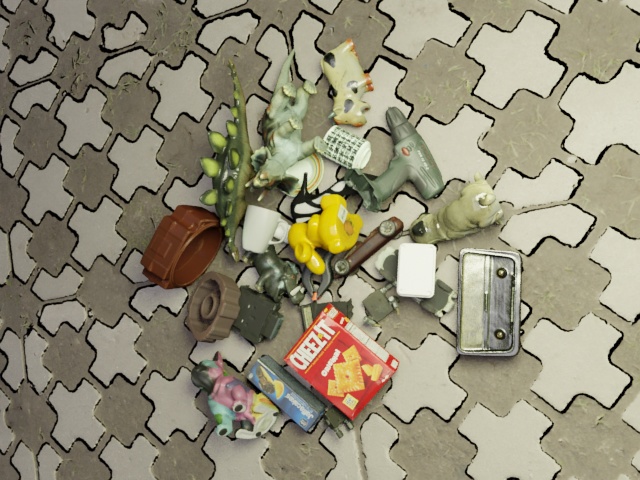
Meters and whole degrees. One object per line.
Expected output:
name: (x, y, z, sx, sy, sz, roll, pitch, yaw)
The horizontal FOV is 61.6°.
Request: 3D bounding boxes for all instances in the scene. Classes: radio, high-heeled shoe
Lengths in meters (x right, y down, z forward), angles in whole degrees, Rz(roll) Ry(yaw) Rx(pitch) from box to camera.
radio: (0.364, 0.133, 1.153, 0.131, 0.073, 0.229, 2, 89, 19)
high-heeled shoe: (0.051, -0.085, 1.275, 0.249, 0.086, 0.145, 7, 112, 10)

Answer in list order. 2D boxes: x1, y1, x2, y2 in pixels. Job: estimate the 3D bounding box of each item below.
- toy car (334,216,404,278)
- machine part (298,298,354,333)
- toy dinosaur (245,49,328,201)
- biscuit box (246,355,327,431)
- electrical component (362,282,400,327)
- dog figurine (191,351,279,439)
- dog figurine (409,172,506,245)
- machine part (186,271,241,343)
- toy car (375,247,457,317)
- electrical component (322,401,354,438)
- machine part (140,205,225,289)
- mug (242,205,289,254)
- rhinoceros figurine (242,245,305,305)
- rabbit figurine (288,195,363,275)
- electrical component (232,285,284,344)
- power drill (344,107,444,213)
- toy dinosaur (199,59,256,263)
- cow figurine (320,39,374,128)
toy car: (0.108, 0.018, 1.237, 0.202, 0.089, 0.053, -40, 77, 15)
machine part: (0.016, 0.178, 1.291, 0.139, 0.039, 0.084, -17, 75, 19)
toy dinosaur: (-0.091, -0.263, 1.287, 0.192, 0.131, 0.405, -34, 44, 36)
biscuit box: (-0.081, 0.368, 1.304, 0.203, 0.063, 0.059, 37, 101, 16)
electrical component: (0.140, 0.154, 1.244, 0.102, 0.045, 0.078, -34, 80, 15)
dog figurine: (-0.221, 0.376, 1.336, 0.108, 0.191, 0.219, -59, 39, 11)
dog figurine: (0.280, -0.044, 1.142, 0.191, 0.172, 0.121, -26, 70, 9)
machine part: (-0.266, 0.167, 1.340, 0.179, 0.056, 0.179, -23, 58, 41)
toy car: (0.216, 0.093, 1.216, 0.202, 0.056, 0.073, 37, 93, 15)
electrical component: (0.037, 0.412, 1.262, 0.094, 0.063, 0.021, 54, 141, 13)
machine part: (-0.330, 0.019, 1.326, 0.087, 0.201, 0.201, 32, 98, 13)
mug: (-0.134, -0.019, 1.280, 0.110, 0.081, 0.107, 17, 89, 2)
rhinoceros figurine: (-0.109, 0.082, 1.321, 0.112, 0.073, 0.190, -35, 73, 1)
rabbit figurine: (-0.003, -0.004, 1.236, 0.173, 0.121, 0.162, -7, 59, 35)
electrical component: (-0.158, 0.189, 1.339, 0.134, 0.058, 0.114, 25, 98, 19)
power drill: (0.156, -0.168, 1.198, 0.207, 0.086, 0.232, -32, 84, -27)
toy dinosaur: (-0.205, -0.179, 1.294, 0.105, 0.198, 0.471, 1, 90, 16)
cow figurine: (0.060, -0.357, 1.269, 0.127, 0.085, 0.195, -24, 83, 11)
